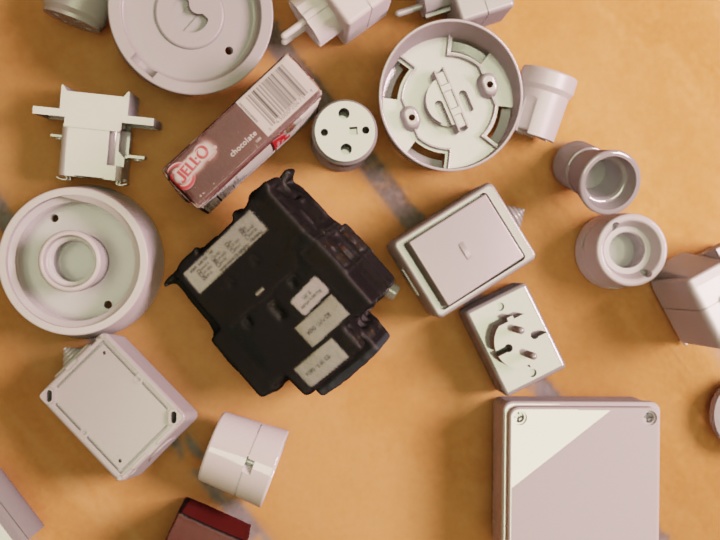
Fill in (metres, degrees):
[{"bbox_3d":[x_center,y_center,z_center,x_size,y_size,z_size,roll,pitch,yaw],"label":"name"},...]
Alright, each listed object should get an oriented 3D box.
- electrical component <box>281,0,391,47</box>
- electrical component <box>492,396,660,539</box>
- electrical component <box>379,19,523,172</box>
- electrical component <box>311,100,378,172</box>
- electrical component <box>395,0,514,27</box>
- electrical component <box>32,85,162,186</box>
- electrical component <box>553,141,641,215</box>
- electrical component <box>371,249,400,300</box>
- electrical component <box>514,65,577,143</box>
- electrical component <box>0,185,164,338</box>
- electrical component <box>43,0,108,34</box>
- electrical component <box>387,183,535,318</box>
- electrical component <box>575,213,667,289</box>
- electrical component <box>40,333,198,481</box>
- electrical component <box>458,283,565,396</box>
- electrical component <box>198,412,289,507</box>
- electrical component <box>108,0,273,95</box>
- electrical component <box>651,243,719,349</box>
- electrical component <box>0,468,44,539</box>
[{"bbox_3d":[-0.023,-0.179,0.735,0.077,0.066,0.047,-37,92,-3],"label":"electrical component"},{"bbox_3d":[0.149,0.143,0.750,0.109,0.056,0.108,1,90,-3],"label":"electrical component"},{"bbox_3d":[0.060,-0.116,0.741,0.099,0.064,0.099,0,90,-3],"label":"electrical component"},{"bbox_3d":[-0.011,-0.092,0.741,0.045,0.055,0.045,0,90,-3],"label":"electrical component"},{"bbox_3d":[0.058,-0.198,0.749,0.077,0.047,0.065,-18,91,-3],"label":"electrical component"},{"bbox_3d":[-0.180,-0.091,0.738,0.081,0.042,0.063,6,92,-2],"label":"electrical component"},{"bbox_3d":[0.160,-0.067,0.745,0.044,0.065,0.044,-4,108,-11],"label":"electrical component"},{"bbox_3d":[0.000,0.000,0.753,0.061,0.035,0.035,33,88,-5],"label":"electrical component"},{"bbox_3d":[0.127,-0.117,0.758,0.040,0.040,0.046,17,95,-3],"label":"electrical component"},{"bbox_3d":[-0.191,-0.006,0.729,0.108,0.060,0.108,0,90,-3],"label":"electrical component"},{"bbox_3d":[-0.188,-0.196,0.736,0.045,0.045,0.055,20,89,-3],"label":"electrical component"},{"bbox_3d":[0.075,-0.017,0.743,0.096,0.061,0.061,-32,92,-3],"label":"electrical component"},{"bbox_3d":[0.184,-0.014,0.756,0.055,0.047,0.055,0,90,-3],"label":"electrical component"},{"bbox_3d":[-0.166,0.088,0.733,0.062,0.061,0.096,-45,84,-2],"label":"electrical component"},{"bbox_3d":[0.107,0.048,0.737,0.047,0.077,0.065,-26,91,-3],"label":"electrical component"},{"bbox_3d":[-0.080,0.128,0.739,0.047,0.055,0.055,20,89,1],"label":"electrical component"},{"bbox_3d":[-0.118,-0.171,0.729,0.108,0.060,0.108,-2,95,-17],"label":"electrical component"},{"bbox_3d":[0.248,0.013,0.735,0.062,0.096,0.061,-28,91,-3],"label":"electrical component"},{"bbox_3d":[-0.258,0.156,0.734,0.043,0.043,0.081,-37,92,-3],"label":"electrical component"}]
